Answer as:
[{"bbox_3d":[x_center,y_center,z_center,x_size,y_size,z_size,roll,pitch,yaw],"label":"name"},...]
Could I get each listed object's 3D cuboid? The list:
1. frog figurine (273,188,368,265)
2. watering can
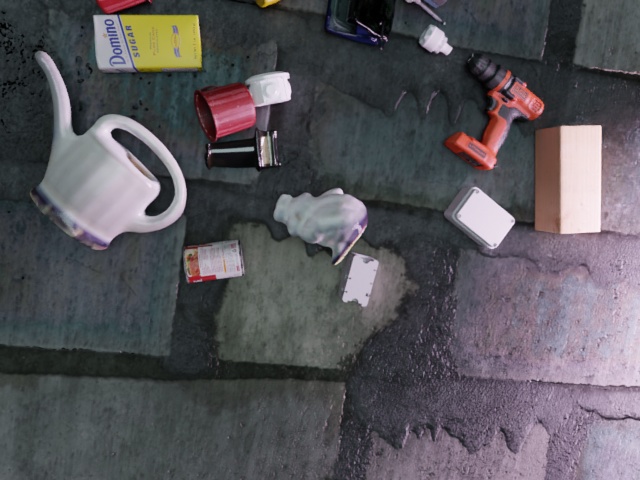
[{"bbox_3d":[0.003,-0.047,0.943,0.159,0.120,0.140,37,55,-2],"label":"frog figurine"},{"bbox_3d":[-0.396,-0.130,0.874,0.346,0.104,0.225,43,88,-10],"label":"watering can"}]
